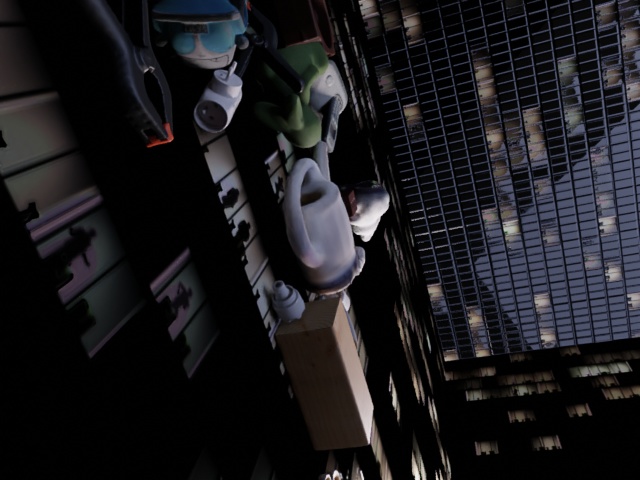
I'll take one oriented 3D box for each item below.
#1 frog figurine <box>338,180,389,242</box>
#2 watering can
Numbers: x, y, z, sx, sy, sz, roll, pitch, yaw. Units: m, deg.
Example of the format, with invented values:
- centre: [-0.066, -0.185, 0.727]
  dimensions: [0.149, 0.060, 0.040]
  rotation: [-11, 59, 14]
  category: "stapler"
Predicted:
- centre: [0.118, -0.067, 1.332]
  dimensions: [0.139, 0.123, 0.157]
  rotation: [-20, 110, -41]
  category: "frog figurine"
- centre: [0.003, -0.046, 0.915]
  dimensions: [0.354, 0.104, 0.221]
  rotation: [-69, 145, -64]
  category: "watering can"
